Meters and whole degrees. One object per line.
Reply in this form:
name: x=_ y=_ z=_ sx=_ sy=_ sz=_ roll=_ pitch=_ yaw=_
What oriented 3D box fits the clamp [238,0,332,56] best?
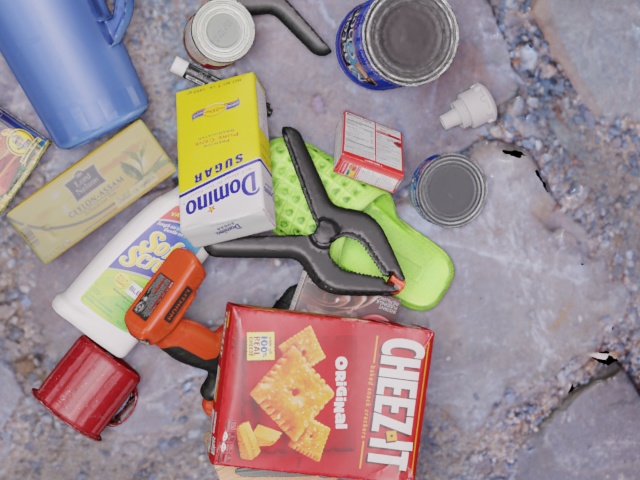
clamp: x=-0.050 y=-0.268 z=1.165 sx=0.171 sy=0.039 sz=0.120 roll=5 pitch=88 yaw=-5

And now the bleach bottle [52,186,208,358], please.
bleach bottle: x=-0.173 y=0.001 z=1.159 sx=0.102 sy=0.068 sz=0.251 roll=39 pitch=85 yaw=-12

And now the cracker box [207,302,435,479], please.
cracker box: x=0.000 y=0.158 z=1.101 sx=0.213 sy=0.072 sz=0.164 roll=8 pitch=90 yaw=-10

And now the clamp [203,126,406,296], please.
clamp: x=-0.007 y=0.001 z=1.123 sx=0.210 sy=0.036 sz=0.164 roll=40 pitch=77 yaw=4

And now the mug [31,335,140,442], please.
mug: x=-0.241 y=0.162 z=1.155 sx=0.081 sy=0.093 sz=0.117 roll=-53 pitch=133 yaw=-7

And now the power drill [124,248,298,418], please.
power drill: x=-0.103 y=0.089 z=1.152 sx=0.187 sy=0.057 sz=0.184 roll=42 pitch=78 yaw=-35

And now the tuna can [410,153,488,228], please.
tuna can: x=0.147 y=-0.057 z=1.227 sx=0.086 sy=0.034 sz=0.086 roll=-1 pitch=96 yaw=-11

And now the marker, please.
marker: x=-0.107 y=-0.167 z=1.175 sx=0.121 sy=0.020 sz=0.020 roll=26 pitch=90 yaw=-13

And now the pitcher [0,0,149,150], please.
pitcher: x=-0.263 y=-0.223 z=1.081 sx=0.144 sy=0.149 sz=0.243 roll=-30 pitch=104 yaw=-19

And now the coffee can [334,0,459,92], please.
coffee can: x=0.079 y=-0.213 z=1.143 sx=0.102 sy=0.140 sz=0.103 roll=-1 pitch=96 yaw=-11

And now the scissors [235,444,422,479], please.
scissors: x=0.017 y=0.263 z=1.151 sx=0.201 sy=0.016 sz=0.096 roll=-15 pitch=97 yaw=-9

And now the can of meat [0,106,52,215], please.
can of meat: x=-0.344 y=-0.088 z=1.120 sx=0.084 sy=0.057 sz=0.102 roll=36 pitch=88 yaw=-15

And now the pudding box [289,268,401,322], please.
pudding box: x=0.021 y=0.088 z=1.159 sx=0.113 sy=0.039 sz=0.090 roll=20 pitch=88 yaw=-9

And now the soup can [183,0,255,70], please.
soup can: x=-0.107 y=-0.217 z=1.127 sx=0.068 sy=0.102 sz=0.068 roll=-1 pitch=96 yaw=-11

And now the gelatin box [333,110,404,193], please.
gelatin box: x=0.054 y=-0.098 z=1.180 sx=0.073 sy=0.089 sz=0.030 roll=19 pitch=128 yaw=-13

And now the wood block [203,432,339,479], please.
wood block: x=-0.017 y=0.225 z=1.197 sx=0.206 sy=0.090 sz=0.091 roll=-24 pitch=99 yaw=-7

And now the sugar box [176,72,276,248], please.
sugar box: x=-0.100 y=-0.085 z=1.112 sx=0.093 sy=0.048 sz=0.176 roll=-14 pitch=57 yaw=13
